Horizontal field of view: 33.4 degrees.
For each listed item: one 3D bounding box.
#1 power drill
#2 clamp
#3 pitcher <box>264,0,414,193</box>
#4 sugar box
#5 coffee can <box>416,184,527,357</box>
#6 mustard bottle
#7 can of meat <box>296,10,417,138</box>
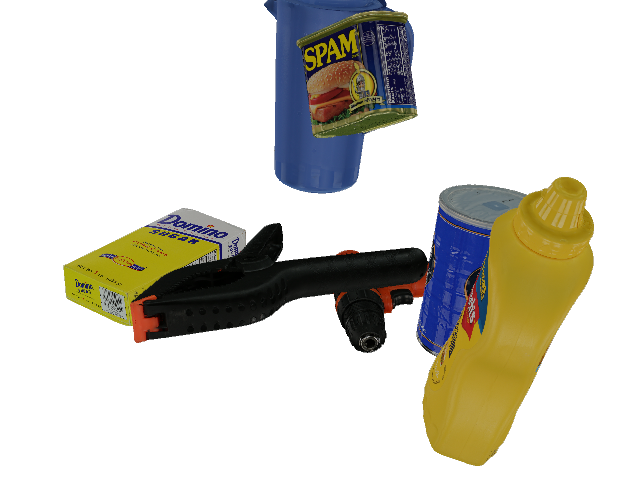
[{"bbox_3d":[0.108,0.061,1.185,0.187,0.057,0.184,-3,28,-6],"label":"power drill"},{"bbox_3d":[-0.038,0.029,0.748,0.165,0.036,0.209,6,18,38],"label":"clamp"},{"bbox_3d":[0.014,-0.185,1.317,0.144,0.243,0.149,-9,28,-28],"label":"pitcher"},{"bbox_3d":[-0.167,0.022,1.100,0.093,0.048,0.175,20,35,31],"label":"sugar box"},{"bbox_3d":[0.148,0.032,0.975,0.103,0.140,0.103,6,22,-3],"label":"coffee can"},{"bbox_3d":[0.110,0.039,0.610,0.058,0.192,0.096,19,44,4],"label":"mustard bottle"},{"bbox_3d":[0.030,-0.135,0.886,0.057,0.084,0.102,-5,-4,-39],"label":"can of meat"}]
